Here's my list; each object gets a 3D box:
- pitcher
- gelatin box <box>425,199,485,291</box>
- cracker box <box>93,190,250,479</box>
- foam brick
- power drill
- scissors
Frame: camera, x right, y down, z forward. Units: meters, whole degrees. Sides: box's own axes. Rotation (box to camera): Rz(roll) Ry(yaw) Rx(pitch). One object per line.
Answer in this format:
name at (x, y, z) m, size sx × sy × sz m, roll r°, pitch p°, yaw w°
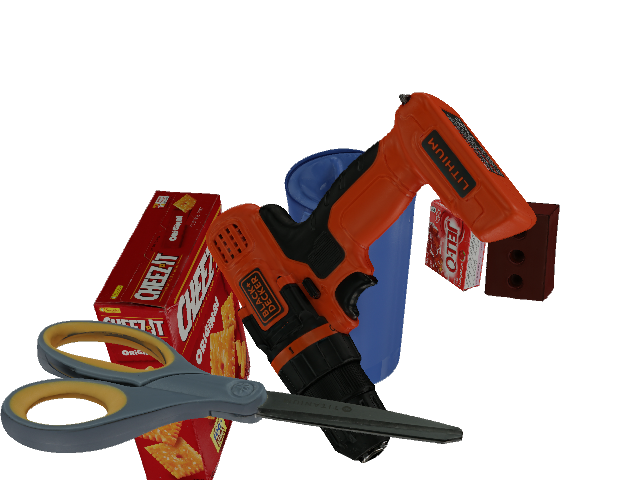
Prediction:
pitcher at (0.027, 0.040, 1.120) m, size 0.149 × 0.243 × 0.145 m, roll -10°, pitch 35°, yaw -13°
gelatin box at (0.159, 0.004, 1.257) m, size 0.030 × 0.089 × 0.073 m, roll -15°, pitch 33°, yaw -30°
cracker box at (-0.123, 0.088, 0.964) m, size 0.072 × 0.214 × 0.164 m, roll 2°, pitch 38°, yaw 12°
foam brick at (0.174, 0.008, 0.922) m, size 0.053 × 0.078 × 0.051 m, roll 6°, pitch 15°, yaw 21°
power drill at (0.035, 0.016, 0.652) m, size 0.188 × 0.184 × 0.057 m, roll -39°, pitch -17°, yaw 17°
scissors at (-0.050, 0.077, 0.458) m, size 0.202 × 0.016 × 0.096 m, roll 15°, pitch 31°, yaw 24°
